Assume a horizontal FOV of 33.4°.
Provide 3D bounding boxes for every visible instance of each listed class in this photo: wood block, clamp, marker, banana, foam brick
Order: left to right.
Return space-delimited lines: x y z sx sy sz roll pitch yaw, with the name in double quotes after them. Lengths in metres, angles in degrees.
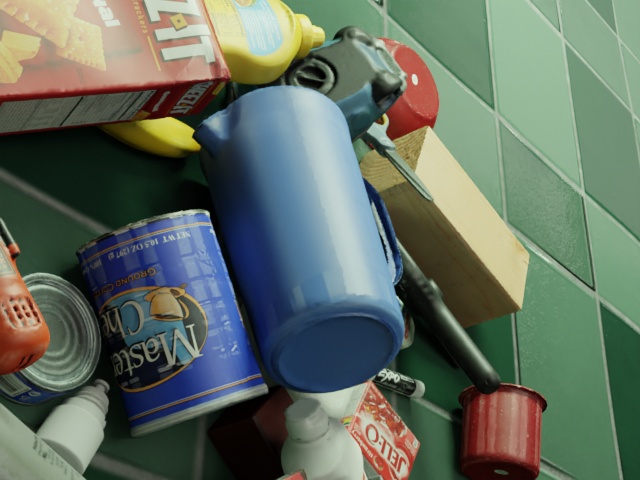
-0.167 -0.117 0.858 0.197 0.037 0.069 42 42 -31 "banana"
-0.042 0.164 0.850 0.078 0.053 0.051 60 35 -12 "foam brick"
0.060 0.132 1.035 0.120 0.020 0.020 26 51 -44 "marker"
0.109 0.064 1.077 0.210 0.036 0.164 54 -1 -10 "clamp"
0.131 -0.009 1.153 0.206 0.090 0.090 48 38 -26 "wood block"

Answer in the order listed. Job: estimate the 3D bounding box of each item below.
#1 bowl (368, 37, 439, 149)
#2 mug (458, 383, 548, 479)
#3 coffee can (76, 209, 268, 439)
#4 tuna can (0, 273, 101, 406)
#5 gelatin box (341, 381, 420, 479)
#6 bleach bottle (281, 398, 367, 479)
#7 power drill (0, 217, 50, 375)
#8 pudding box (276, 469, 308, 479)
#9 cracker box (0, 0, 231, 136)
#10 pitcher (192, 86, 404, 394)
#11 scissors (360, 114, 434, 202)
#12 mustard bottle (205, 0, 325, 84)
0.089 -0.171 1.221 0.161 0.055 0.162 31 47 -41 "bowl"
0.188 0.211 1.116 0.117 0.093 0.081 81 16 -57 "mug"
-0.107 0.061 0.775 0.102 0.103 0.140 -8 77 -55 "coffee can"
-0.190 0.066 0.720 0.086 0.034 0.086 31 48 -41 "tuna can"
0.051 0.187 0.981 0.089 0.030 0.073 53 36 -18 "gelatin box"
0.018 0.235 0.807 0.102 0.068 0.251 -68 145 -61 "bleach bottle"
-0.266 0.008 0.615 0.187 0.057 0.184 -13 63 -51 "power drill"
-0.068 0.201 0.736 0.089 0.114 0.039 -9 75 -55 "pudding box"
-0.188 -0.168 0.775 0.213 0.072 0.164 -12 77 -37 "cracker box"
-0.006 0.001 0.857 0.145 0.149 0.243 78 -4 -47 "pitcher"
0.046 -0.101 1.075 0.096 0.016 0.202 13 29 -20 "scissors"
-0.079 -0.181 0.940 0.191 0.058 0.096 -5 59 -33 "mustard bottle"
